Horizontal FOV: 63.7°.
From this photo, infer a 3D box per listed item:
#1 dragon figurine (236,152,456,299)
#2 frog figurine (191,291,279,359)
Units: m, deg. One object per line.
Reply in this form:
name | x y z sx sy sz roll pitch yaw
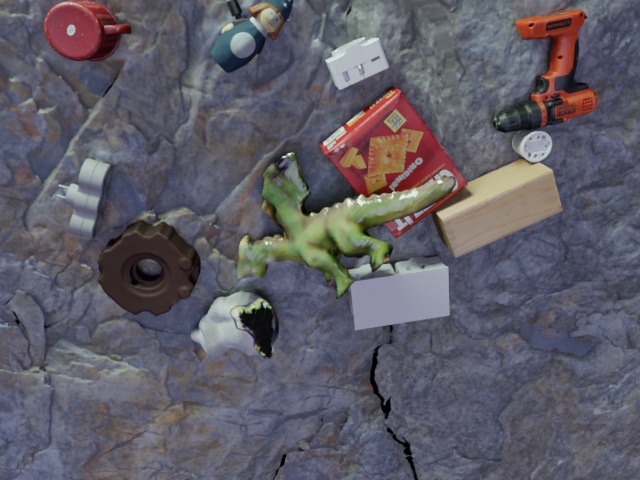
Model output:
dragon figurine | 0.003 -0.044 0.880 0.242 0.124 0.404 42 115 -8
frog figurine | -0.162 0.169 0.988 0.158 0.125 0.135 -20 129 42
